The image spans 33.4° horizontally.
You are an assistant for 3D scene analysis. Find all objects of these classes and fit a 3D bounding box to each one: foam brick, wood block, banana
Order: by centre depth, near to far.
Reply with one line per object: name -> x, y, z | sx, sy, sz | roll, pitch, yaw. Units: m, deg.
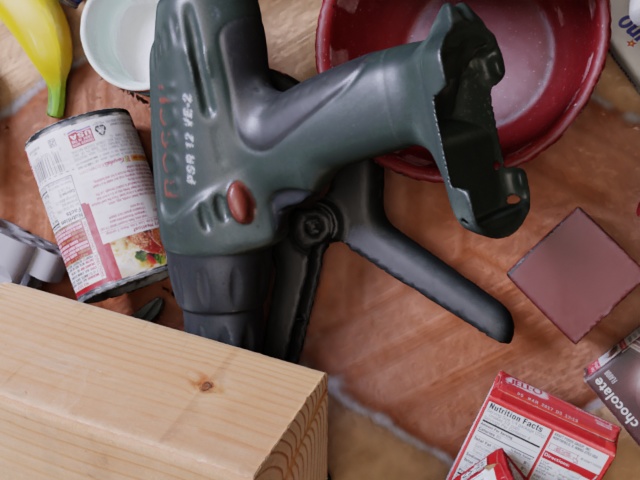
foam brick -> 0.138, 0.018, 0.578 | 0.053, 0.078, 0.051 | -44, 81, 9
wood block -> -0.108, 0.103, 0.579 | 0.206, 0.090, 0.090 | 14, 125, 20
banana -> -0.222, -0.163, 0.672 | 0.198, 0.037, 0.070 | 40, 98, 9

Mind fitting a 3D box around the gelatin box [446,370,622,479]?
gelatin box -> 0.115, 0.126, 0.593 | 0.073, 0.030, 0.089 | 25, 120, 10

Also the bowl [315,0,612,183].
bowl -> 0.081, -0.108, 0.591 | 0.162, 0.055, 0.162 | -2, 85, 22

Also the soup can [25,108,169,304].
soup can -> -0.128, -0.020, 0.638 | 0.068, 0.068, 0.102 | -21, 86, 11

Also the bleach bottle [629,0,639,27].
bleach bottle -> 0.171, -0.200, 0.544 | 0.103, 0.068, 0.251 | -10, 75, 18

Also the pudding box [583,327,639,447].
pudding box -> 0.214, 0.089, 0.582 | 0.090, 0.039, 0.113 | -41, 82, 11

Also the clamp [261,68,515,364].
clamp -> -0.004, 0.001, 0.628 | 0.165, 0.036, 0.210 | -30, 82, 17

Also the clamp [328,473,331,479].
clamp -> -0.080, 0.157, 0.629 | 0.172, 0.120, 0.039 | 12, 115, 29

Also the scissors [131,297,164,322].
scissors -> -0.164, 0.123, 0.674 | 0.202, 0.016, 0.096 | -28, 86, 11

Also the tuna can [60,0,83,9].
tuna can -> -0.166, -0.180, 0.635 | 0.034, 0.086, 0.086 | -44, 82, 7

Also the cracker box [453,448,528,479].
cracker box -> 0.099, 0.242, 0.571 | 0.164, 0.072, 0.213 | -38, 98, 10

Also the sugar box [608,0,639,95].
sugar box -> 0.238, -0.143, 0.571 | 0.176, 0.048, 0.093 | -34, 82, 14

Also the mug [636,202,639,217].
mug -> 0.235, -0.028, 0.559 | 0.081, 0.093, 0.117 | 42, 62, 3
